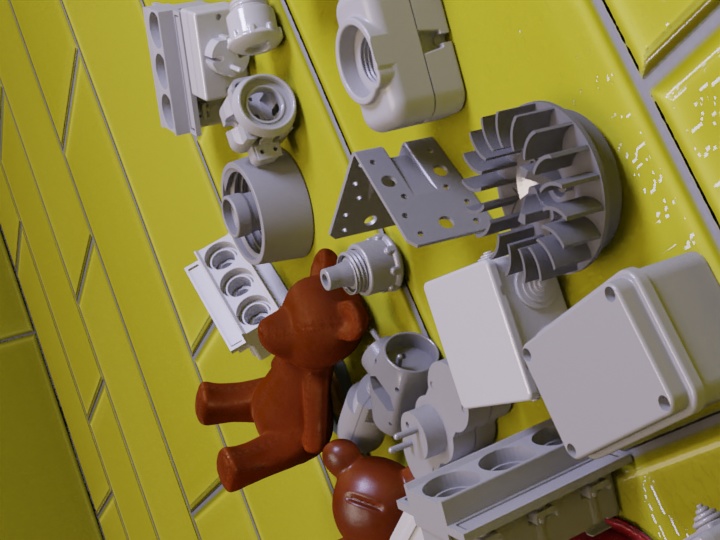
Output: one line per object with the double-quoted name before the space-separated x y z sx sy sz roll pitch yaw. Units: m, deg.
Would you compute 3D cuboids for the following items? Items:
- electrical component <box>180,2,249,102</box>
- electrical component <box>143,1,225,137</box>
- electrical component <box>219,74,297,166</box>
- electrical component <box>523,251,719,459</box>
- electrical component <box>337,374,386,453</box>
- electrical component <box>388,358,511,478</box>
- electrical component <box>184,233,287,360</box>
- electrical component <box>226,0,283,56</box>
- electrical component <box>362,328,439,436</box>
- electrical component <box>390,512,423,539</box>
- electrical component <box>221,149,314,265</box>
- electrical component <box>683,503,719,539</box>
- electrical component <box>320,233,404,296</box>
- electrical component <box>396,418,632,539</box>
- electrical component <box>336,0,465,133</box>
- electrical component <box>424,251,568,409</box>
"electrical component" -0.127 -0.201 1.003 0.076 0.047 0.083 33 134 55
"electrical component" -0.171 -0.203 1.073 0.079 0.063 0.121 33 134 55
"electrical component" -0.089 -0.138 0.949 0.057 0.058 0.078 -34 73 67
"electrical component" 0.145 0.049 0.573 0.078 0.057 0.113 67 154 15
"electrical component" 0.008 0.117 0.918 0.043 0.043 0.081 59 151 30
"electrical component" 0.055 0.115 0.783 0.052 0.074 0.138 58 151 30
"electrical component" -0.118 0.028 1.101 0.121 0.079 0.063 55 171 35
"electrical component" -0.095 -0.220 0.929 0.048 0.048 0.062 150 109 -65
"electrical component" 0.027 0.079 0.855 0.079 0.043 0.077 52 148 39
"electrical component" 0.074 0.186 0.780 0.057 0.078 0.113 56 150 27
"electrical component" -0.094 -0.056 1.007 0.108 0.060 0.108 43 142 48
"electrical component" 0.190 0.165 0.543 0.096 0.061 0.061 63 153 22
"electrical component" 0.000 0.000 0.840 0.048 0.062 0.048 43 141 48
"electrical component" 0.096 0.141 0.655 0.079 0.121 0.063 6 113 64
"electrical component" 0.023 -0.142 0.709 0.054 0.059 0.095 -10 96 65
"electrical component" 0.092 0.037 0.686 0.100 0.048 0.099 -25 82 65
